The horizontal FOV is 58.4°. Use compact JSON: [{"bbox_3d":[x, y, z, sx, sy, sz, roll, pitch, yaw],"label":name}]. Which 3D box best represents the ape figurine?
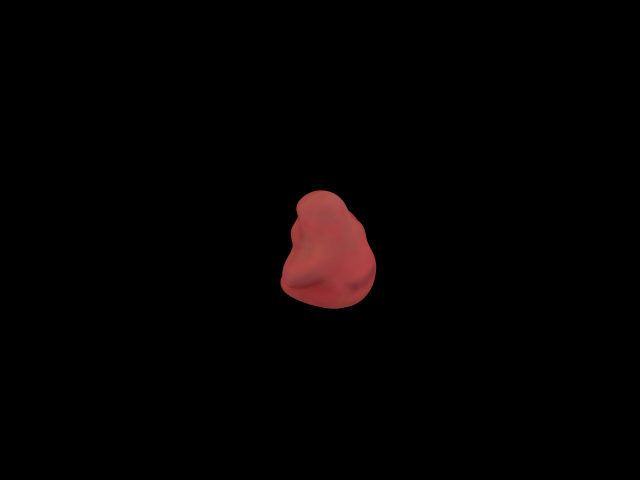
[{"bbox_3d":[0.004,0.001,0.400,0.078,0.092,0.076,-36,58,-27],"label":"ape figurine"}]
